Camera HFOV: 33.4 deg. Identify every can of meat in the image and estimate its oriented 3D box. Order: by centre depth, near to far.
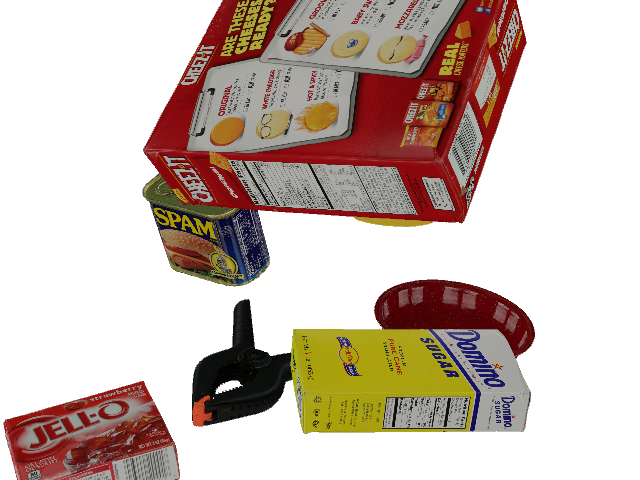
[{"bbox_3d":[-0.098,-0.012,0.939,0.102,0.084,0.057,15,45,32],"label":"can of meat"}]

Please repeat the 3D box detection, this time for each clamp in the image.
[{"bbox_3d":[-0.057,0.134,1.109,0.165,0.036,0.209,15,29,19],"label":"clamp"}]

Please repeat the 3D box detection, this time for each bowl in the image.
[{"bbox_3d":[0.132,0.100,1.079,0.162,0.055,0.162,5,26,-3],"label":"bowl"}]

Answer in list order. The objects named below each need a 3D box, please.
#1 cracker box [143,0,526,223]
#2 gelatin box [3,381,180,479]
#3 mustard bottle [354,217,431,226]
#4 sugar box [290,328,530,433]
[{"bbox_3d":[0.013,-0.097,0.716,0.214,0.164,0.072,4,-35,28],"label":"cracker box"},{"bbox_3d":[-0.136,0.122,0.628,0.089,0.030,0.073,-13,27,-19],"label":"gelatin box"},{"bbox_3d":[0.088,-0.109,1.076,0.096,0.192,0.058,3,28,-12],"label":"mustard bottle"},{"bbox_3d":[0.068,0.109,0.845,0.176,0.048,0.093,-2,28,-6],"label":"sugar box"}]
